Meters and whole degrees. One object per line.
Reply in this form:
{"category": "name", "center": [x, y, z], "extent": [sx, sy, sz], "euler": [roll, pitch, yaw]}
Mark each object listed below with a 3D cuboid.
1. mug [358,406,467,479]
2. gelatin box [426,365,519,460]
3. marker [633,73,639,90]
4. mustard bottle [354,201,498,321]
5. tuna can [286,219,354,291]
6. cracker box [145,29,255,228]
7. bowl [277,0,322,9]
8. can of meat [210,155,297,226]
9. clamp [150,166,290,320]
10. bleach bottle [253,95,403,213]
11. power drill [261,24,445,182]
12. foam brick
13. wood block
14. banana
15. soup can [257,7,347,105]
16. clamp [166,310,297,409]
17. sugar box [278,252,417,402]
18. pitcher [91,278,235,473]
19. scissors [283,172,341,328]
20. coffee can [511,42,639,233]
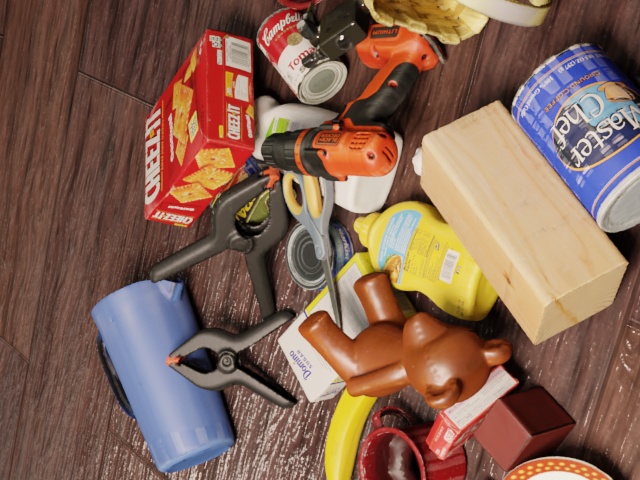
{"category": "mug", "center": [0.096, 0.230, 1.139], "extent": [0.093, 0.081, 0.117], "euler": [-50, 58, 35]}
{"category": "gelatin box", "center": [0.150, 0.172, 1.060], "extent": [0.030, 0.089, 0.073], "euler": [45, 153, 20]}
{"category": "marker", "center": [0.319, -0.106, 0.944], "extent": [0.121, 0.020, 0.020], "euler": [55, 127, 29]}
{"category": "mustard bottle", "center": [0.108, 0.011, 1.136], "extent": [0.192, 0.058, 0.096], "euler": [24, 102, 43]}
{"category": "tuna can", "center": [-0.002, 0.017, 1.266], "extent": [0.086, 0.033, 0.086], "euler": [4, 95, 45]}
{"category": "cracker box", "center": [-0.155, -0.136, 1.337], "extent": [0.214, 0.072, 0.164], "euler": [-41, 45, 51]}
{"category": "bowl", "center": [0.001, -0.346, 1.236], "extent": [0.162, 0.055, 0.162], "euler": [2, 93, 46]}
{"category": "can of meat", "center": [-0.087, -0.051, 1.337], "extent": [0.084, 0.057, 0.102], "euler": [52, 126, 33]}
{"category": "clamp", "center": [-0.089, 0.004, 1.289], "extent": [0.210, 0.164, 0.036], "euler": [-54, 22, 26]}
{"category": "bleach bottle", "center": [-0.016, -0.120, 1.258], "extent": [0.251, 0.067, 0.103], "euler": [32, 114, 43]}
{"category": "power drill", "center": [0.037, -0.145, 1.139], "extent": [0.185, 0.057, 0.187], "euler": [9, 62, 45]}
{"category": "foam brick", "center": [0.198, 0.184, 1.037], "extent": [0.051, 0.078, 0.053], "euler": [49, 124, 31]}
{"category": "wood block", "center": [0.186, -0.018, 1.010], "extent": [0.206, 0.090, 0.091], "euler": [58, 168, 27]}
{"category": "banana", "center": [0.041, 0.212, 1.222], "extent": [0.070, 0.037, 0.198], "euler": [37, 120, 49]}
{"category": "soup can", "center": [-0.021, -0.216, 1.254], "extent": [0.102, 0.068, 0.069], "euler": [55, 127, 30]}
{"category": "clamp", "center": [-0.105, 0.139, 1.330], "extent": [0.171, 0.039, 0.120], "euler": [8, 87, 9]}
{"category": "sugar box", "center": [0.028, 0.102, 1.232], "extent": [0.176, 0.048, 0.093], "euler": [-50, 59, 38]}
{"category": "pitcher", "center": [-0.210, 0.184, 1.424], "extent": [0.149, 0.145, 0.243], "euler": [101, 147, -71]}
{"category": "scissors", "center": [-0.008, 0.001, 1.213], "extent": [0.096, 0.016, 0.202], "euler": [15, 112, 54]}
{"category": "coffee can", "center": [0.252, -0.092, 0.953], "extent": [0.103, 0.102, 0.140], "euler": [-52, 56, 33]}
